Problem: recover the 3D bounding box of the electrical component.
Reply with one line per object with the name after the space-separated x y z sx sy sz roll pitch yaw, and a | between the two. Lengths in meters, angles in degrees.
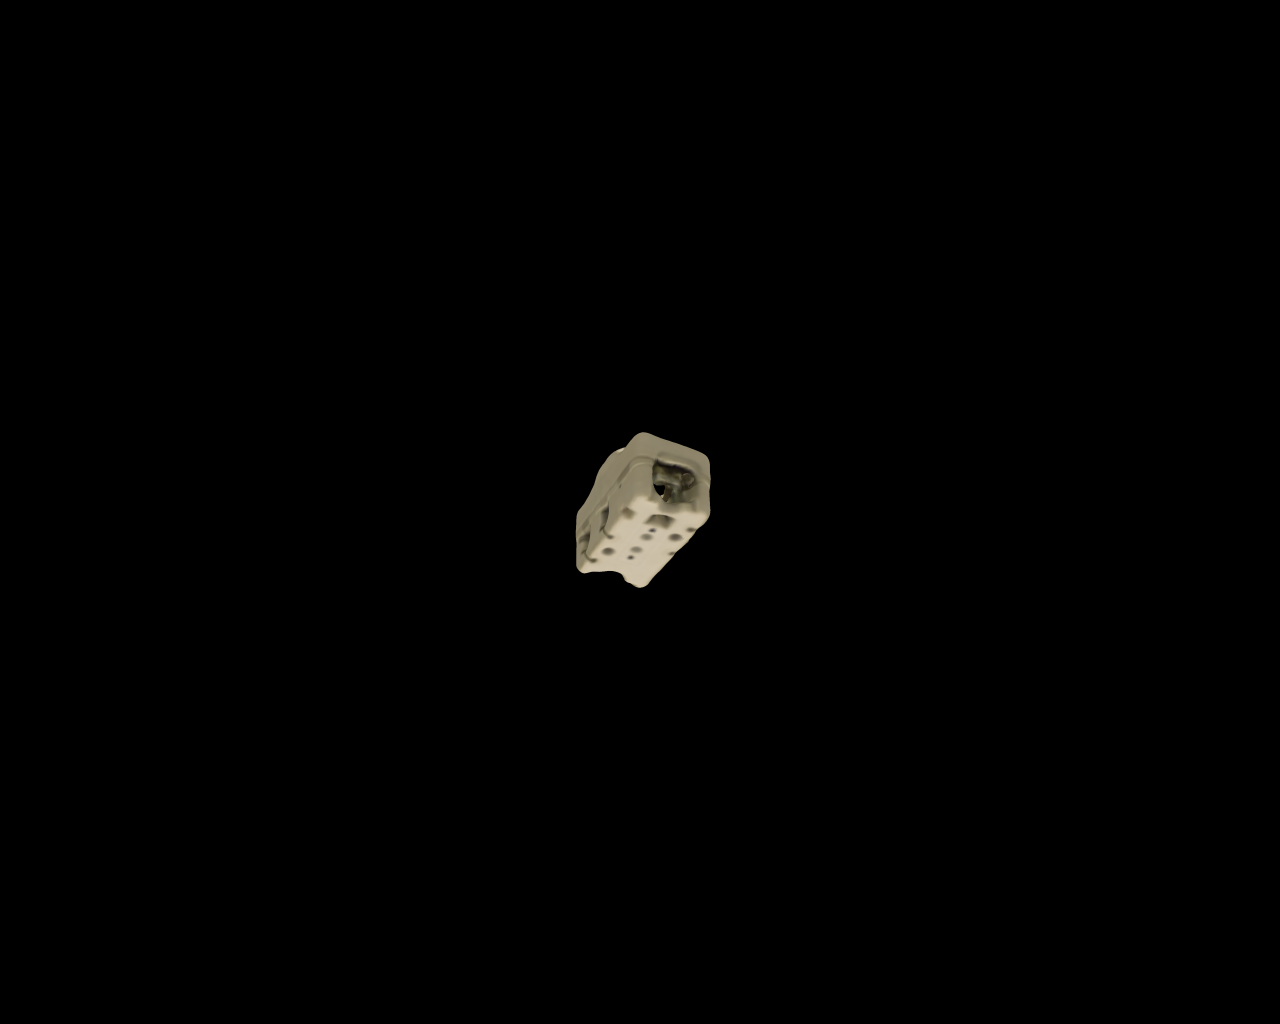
0.001 -0.003 0.650 0.050 0.056 0.089 17 -41 -21 | electrical component
